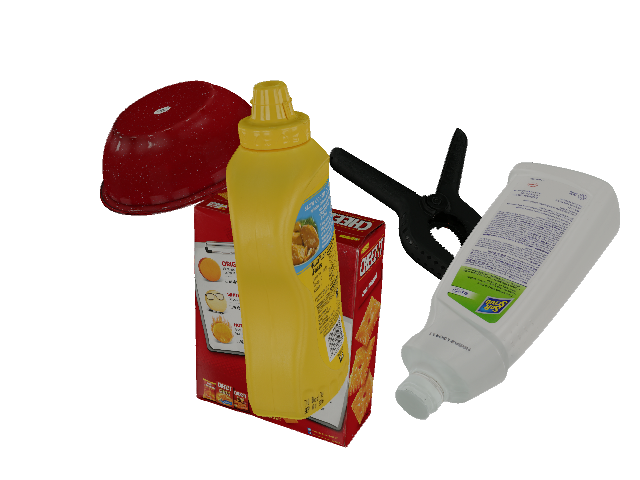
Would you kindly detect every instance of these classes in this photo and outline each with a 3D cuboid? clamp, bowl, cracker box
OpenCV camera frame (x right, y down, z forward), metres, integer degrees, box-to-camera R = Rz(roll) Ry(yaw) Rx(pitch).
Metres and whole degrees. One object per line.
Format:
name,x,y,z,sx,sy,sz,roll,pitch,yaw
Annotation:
clamp,0.106,-0.033,1.124,0.164,0.210,0.036,-6,-35,-15
bowl,-0.122,-0.089,0.901,0.162,0.055,0.162,-16,32,10
cracker box,-0.031,0.068,0.991,0.164,0.214,0.072,15,30,21

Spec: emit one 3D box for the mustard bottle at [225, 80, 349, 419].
mustard bottle,-0.020,0.001,0.629,0.058,0.192,0.096,3,23,18

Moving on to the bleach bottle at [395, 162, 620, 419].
bleach bottle,0.133,0.039,0.827,0.103,0.068,0.250,16,48,38
